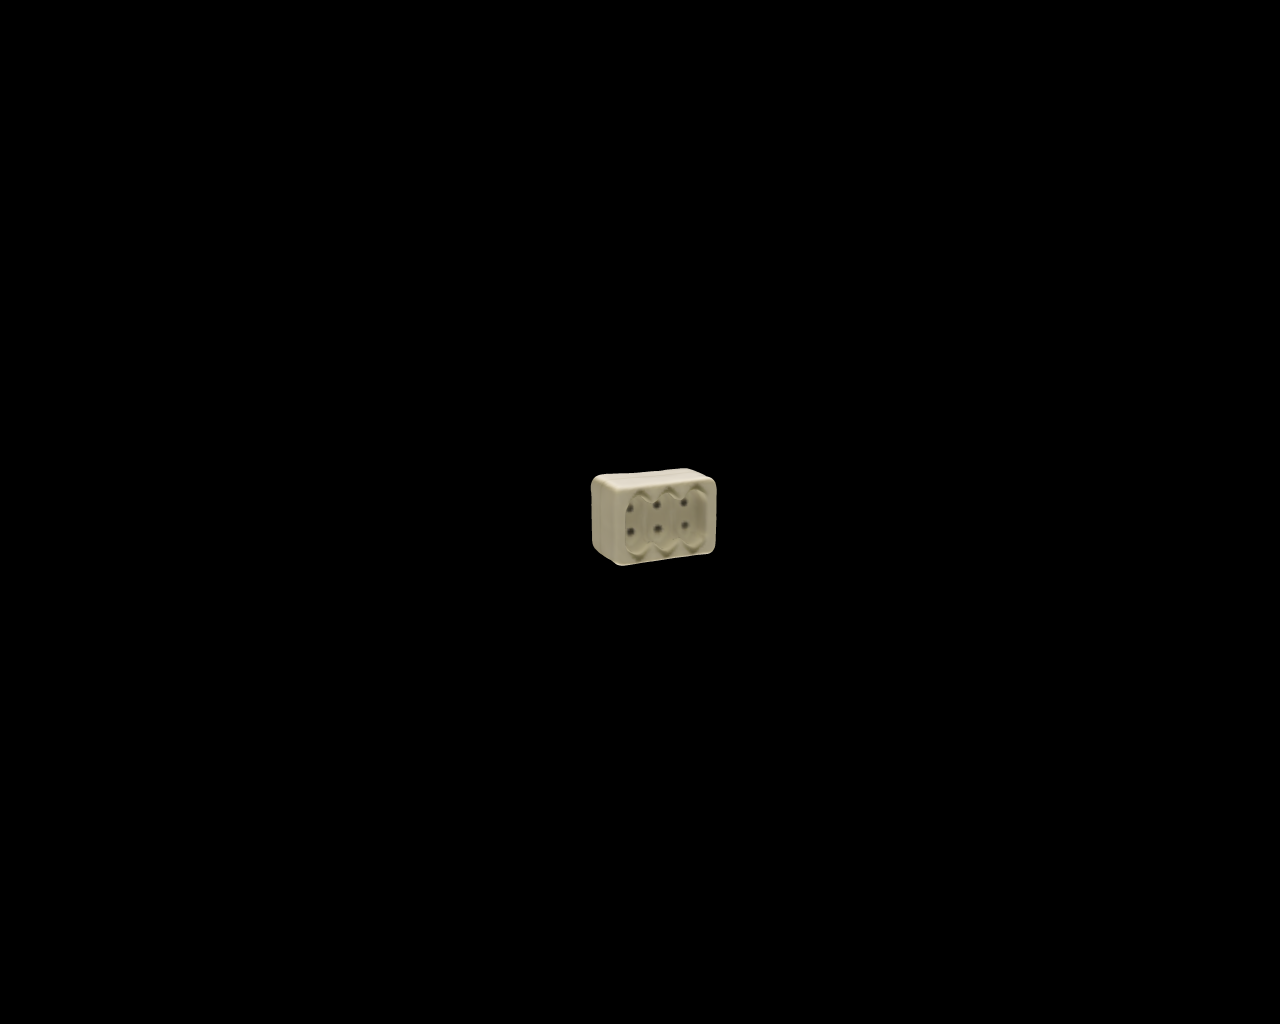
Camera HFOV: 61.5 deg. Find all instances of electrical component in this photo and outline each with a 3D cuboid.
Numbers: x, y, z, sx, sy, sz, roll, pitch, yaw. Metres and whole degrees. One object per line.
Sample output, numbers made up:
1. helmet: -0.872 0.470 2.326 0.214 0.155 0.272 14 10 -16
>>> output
1. electrical component: 0.001 -0.003 0.650 0.066 0.047 0.077 -6 16 -22
